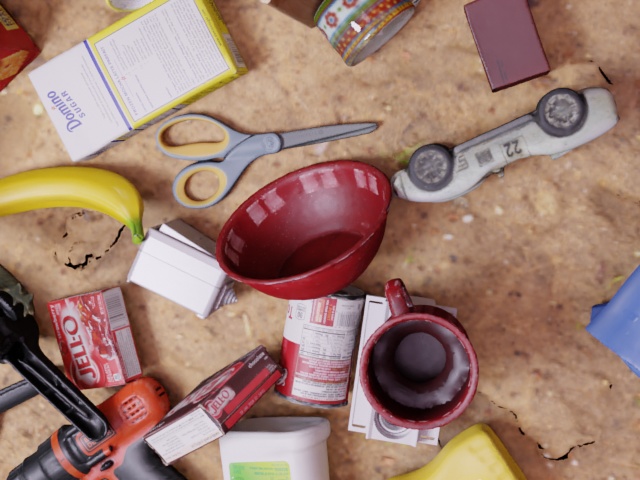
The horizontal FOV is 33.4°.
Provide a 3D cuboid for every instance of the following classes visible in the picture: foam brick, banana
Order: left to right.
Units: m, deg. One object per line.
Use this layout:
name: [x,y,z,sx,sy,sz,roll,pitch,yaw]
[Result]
banana: [-0.237,-0.039,0.973,0.198,0.069,0.037,6,133,21]
foam brick: [0.158,-0.170,0.904,0.053,0.051,0.078,-18,93,11]

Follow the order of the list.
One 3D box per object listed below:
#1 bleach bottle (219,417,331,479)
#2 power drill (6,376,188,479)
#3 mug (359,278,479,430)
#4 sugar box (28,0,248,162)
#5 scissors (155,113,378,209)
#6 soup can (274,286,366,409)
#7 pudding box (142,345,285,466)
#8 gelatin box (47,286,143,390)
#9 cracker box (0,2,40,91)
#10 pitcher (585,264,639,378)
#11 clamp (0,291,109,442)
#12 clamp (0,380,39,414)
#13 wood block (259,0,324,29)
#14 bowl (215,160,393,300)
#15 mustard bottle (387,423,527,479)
bleach bottle: [-0.028,0.289,0.964,0.103,0.068,0.251,-6,93,30]
power drill: [-0.182,0.247,0.998,0.184,0.057,0.187,-36,90,10]
mug: [0.077,0.087,0.863,0.093,0.081,0.117,-21,93,10]
sugar box: [-0.163,-0.150,0.960,0.176,0.048,0.093,-26,91,14]
scissors: [-0.053,-0.069,0.966,0.202,0.016,0.096,7,99,8]
soup can: [0.000,0.091,0.948,0.068,0.068,0.102,11,97,7]
pudding box: [-0.093,0.145,0.935,0.039,0.089,0.114,50,137,-1]
gelatin box: [-0.209,0.093,0.987,0.073,0.030,0.089,-12,93,34]
cracker box: [-0.349,-0.204,0.896,0.072,0.213,0.164,-41,89,11]
pitcher: [0.344,0.025,0.855,0.149,0.145,0.243,36,97,5]
clamp: [-0.276,0.097,0.961,0.036,0.210,0.164,-47,132,9]
clamp: [-0.347,0.151,1.022,0.120,0.039,0.171,43,100,3]
wood block: [-0.031,-0.238,0.848,0.090,0.206,0.091,38,100,3]
bowl: [-0.006,0.001,0.915,0.162,0.162,0.055,-19,124,10]
mustard bottle: [0.093,0.252,0.956,0.192,0.058,0.096,-34,97,10]
